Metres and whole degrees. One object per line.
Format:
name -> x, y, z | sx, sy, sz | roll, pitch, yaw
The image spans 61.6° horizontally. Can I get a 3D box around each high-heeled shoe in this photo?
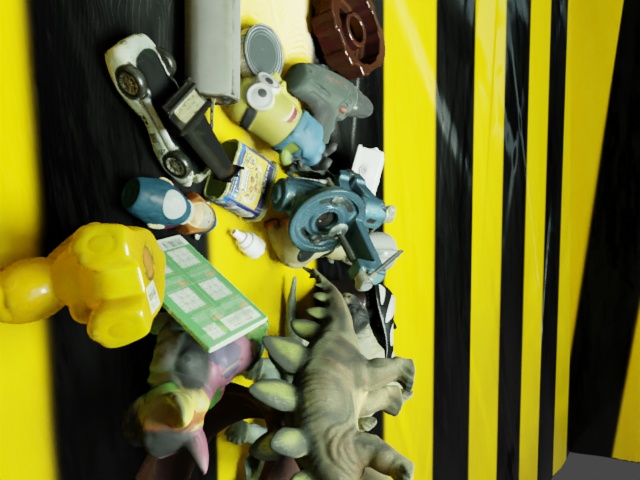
high-heeled shoe -> 0.095, 0.204, 1.087 | 0.145, 0.086, 0.249 | 58, 46, -32

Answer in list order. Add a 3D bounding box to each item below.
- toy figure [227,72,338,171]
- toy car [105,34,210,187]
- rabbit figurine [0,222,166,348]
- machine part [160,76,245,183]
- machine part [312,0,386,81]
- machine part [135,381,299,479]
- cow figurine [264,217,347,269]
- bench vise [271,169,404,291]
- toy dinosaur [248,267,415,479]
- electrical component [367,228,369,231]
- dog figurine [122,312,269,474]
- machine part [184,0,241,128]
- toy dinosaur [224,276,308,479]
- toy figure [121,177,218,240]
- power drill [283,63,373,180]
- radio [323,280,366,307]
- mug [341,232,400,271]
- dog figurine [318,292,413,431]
toy figure -> -0.059, -0.172, 0.815 | 0.180, 0.089, 0.082 | 40, 31, -27
toy car -> -0.200, -0.162, 0.695 | 0.073, 0.056, 0.201 | -56, 135, -41
rabbit figurine -> -0.261, 0.036, 0.571 | 0.162, 0.173, 0.121 | -113, -171, -68
machine part -> -0.149, -0.132, 0.689 | 0.138, 0.039, 0.084 | 57, 37, -38
machine part -> 0.053, -0.381, 0.984 | 0.179, 0.056, 0.179 | 13, 74, -53
machine part -> -0.125, 0.299, 0.709 | 0.087, 0.201, 0.201 | 56, 51, -42
cow figurine -> -0.002, -0.003, 0.938 | 0.195, 0.086, 0.127 | -26, 107, -51
bench vise -> 0.043, -0.014, 0.804 | 0.223, 0.241, 0.129 | 20, 121, -38
toy dinosaur -> 0.015, 0.178, 0.674 | 0.472, 0.199, 0.105 | -80, -177, -61
electrical component -> 0.076, -0.033, 1.001 | 0.094, 0.021, 0.063 | -76, 154, -69
dog figurine -> -0.140, 0.169, 0.655 | 0.192, 0.219, 0.108 | -15, 116, -11
machine part -> -0.147, -0.274, 0.734 | 0.079, 0.079, 0.243 | -5, 97, -52
toy dinosaur -> -0.050, 0.279, 0.883 | 0.192, 0.131, 0.405 | 59, 44, -52
toy figure -> -0.190, -0.038, 0.718 | 0.154, 0.058, 0.064 | 22, 104, -53
power drill -> 0.019, -0.194, 0.953 | 0.232, 0.086, 0.207 | 21, 81, -52
radio -> 0.044, 0.193, 0.972 | 0.131, 0.073, 0.229 | -118, -154, -84
mug -> 0.096, 0.025, 1.055 | 0.107, 0.110, 0.080 | 2, 98, -40
dog figurine -> 0.032, 0.200, 0.860 | 0.172, 0.121, 0.190 | -36, 88, -13
